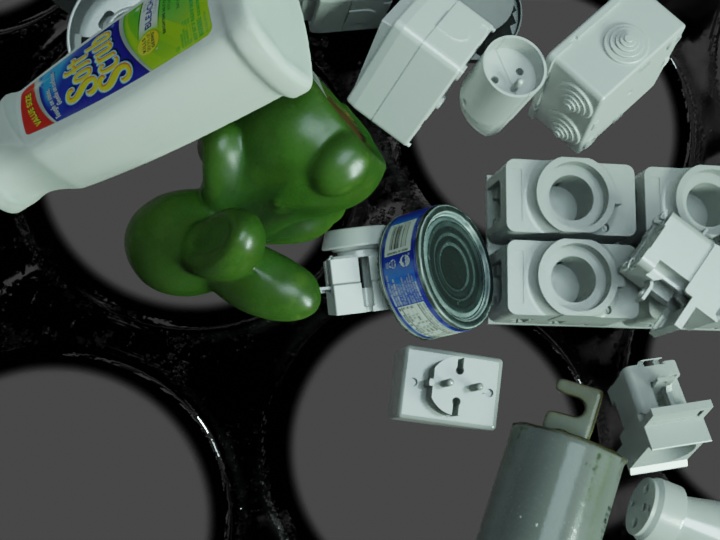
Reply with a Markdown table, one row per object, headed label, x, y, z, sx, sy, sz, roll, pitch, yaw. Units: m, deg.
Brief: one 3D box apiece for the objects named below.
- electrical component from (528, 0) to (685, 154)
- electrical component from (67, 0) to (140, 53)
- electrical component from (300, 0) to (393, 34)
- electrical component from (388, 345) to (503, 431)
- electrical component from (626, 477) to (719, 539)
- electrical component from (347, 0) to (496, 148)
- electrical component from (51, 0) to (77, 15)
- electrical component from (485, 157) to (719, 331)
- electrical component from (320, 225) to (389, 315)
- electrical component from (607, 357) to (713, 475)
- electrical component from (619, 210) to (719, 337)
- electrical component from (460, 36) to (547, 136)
| label | x | y | z | sx | sy | sz | roll | pitch | yaw |
| --- | --- | --- | --- | --- | --- | --- | --- | --- | --- |
| electrical component | 0.168 | -0.136 | 0.736 | 0.100 | 0.099 | 0.048 | -42 | 76 | -13 |
| electrical component | -0.144 | -0.150 | 0.717 | 0.099 | 0.064 | 0.099 | 0 | 92 | -1 |
| electrical component | -0.015 | -0.218 | 0.738 | 0.061 | 0.061 | 0.096 | -7 | 82 | -10 |
| electrical component | 0.059 | 0.076 | 0.694 | 0.066 | 0.076 | 0.047 | 9 | 79 | -7 |
| electrical component | 0.213 | 0.167 | 0.720 | 0.055 | 0.045 | 0.045 | 22 | 78 | -5 |
| electrical component | 0.034 | -0.135 | 0.719 | 0.061 | 0.096 | 0.061 | 37 | 49 | -1 |
| electrical component | -0.196 | -0.216 | 0.712 | 0.062 | 0.061 | 0.096 | 38 | 85 | -2 |
| electrical component | 0.185 | -0.016 | 0.738 | 0.186 | 0.060 | 0.105 | 2 | 80 | -9 |
| electrical component | 0.000 | 0.000 | 0.713 | 0.066 | 0.048 | 0.055 | -6 | 89 | -10 |
| electrical component | 0.197 | 0.097 | 0.718 | 0.042 | 0.081 | 0.063 | -6 | 59 | -11 |
| electrical component | 0.205 | 0.000 | 0.685 | 0.064 | 0.042 | 0.081 | 38 | 77 | 0 |
| electrical component | 0.091 | -0.121 | 0.729 | 0.043 | 0.081 | 0.043 | 3 | 76 | -12 |
